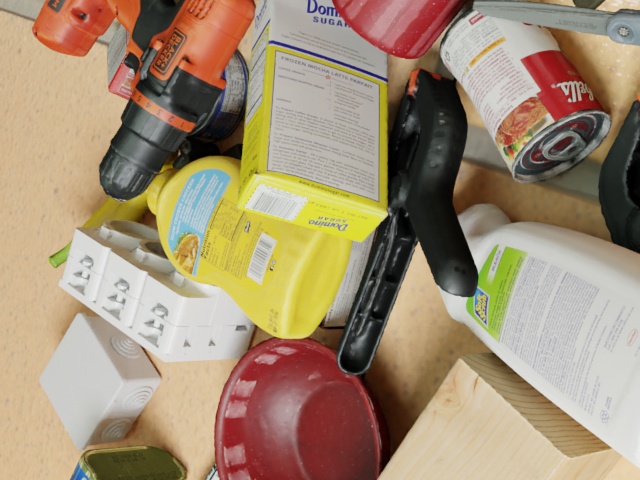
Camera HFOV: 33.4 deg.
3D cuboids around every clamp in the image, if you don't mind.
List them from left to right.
[{"bbox_3d":[0.066,-0.026,0.687,0.165,0.036,0.210,143,142,-63],"label":"clamp"},{"bbox_3d":[0.193,0.002,0.627,0.120,0.039,0.171,-16,74,41],"label":"clamp"}]

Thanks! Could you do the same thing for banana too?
[{"bbox_3d":[-0.164,-0.040,0.920,0.037,0.069,0.198,44,125,2],"label":"banana"}]

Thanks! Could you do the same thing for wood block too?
[{"bbox_3d":[0.088,0.179,0.674,0.091,0.090,0.206,44,115,33],"label":"wood block"}]

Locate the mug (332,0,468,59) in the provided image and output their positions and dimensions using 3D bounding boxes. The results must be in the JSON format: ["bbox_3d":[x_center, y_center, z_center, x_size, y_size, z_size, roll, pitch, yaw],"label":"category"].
[{"bbox_3d":[0.057,-0.186,0.729,0.082,0.093,0.117,-51,42,32],"label":"mug"}]

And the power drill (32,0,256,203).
[{"bbox_3d":[-0.150,-0.144,0.832,0.188,0.057,0.184,40,101,35],"label":"power drill"}]

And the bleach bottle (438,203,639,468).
[{"bbox_3d":[0.138,0.031,0.622,0.251,0.068,0.103,41,116,57],"label":"bleach bottle"}]

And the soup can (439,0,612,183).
[{"bbox_3d":[0.127,-0.095,0.671,0.069,0.068,0.102,-43,60,31],"label":"soup can"}]

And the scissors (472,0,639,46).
[{"bbox_3d":[0.188,-0.107,0.612,0.202,0.096,0.016,4,45,42],"label":"scissors"}]

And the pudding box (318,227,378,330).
[{"bbox_3d":[-0.005,0.001,0.801,0.090,0.039,0.113,22,104,39],"label":"pudding box"}]

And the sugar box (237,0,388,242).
[{"bbox_3d":[-0.002,-0.091,0.727,0.048,0.093,0.176,129,150,-49],"label":"sugar box"}]

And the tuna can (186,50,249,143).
[{"bbox_3d":[-0.100,-0.125,0.894,0.086,0.033,0.086,-3,85,41],"label":"tuna can"}]

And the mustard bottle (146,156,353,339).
[{"bbox_3d":[-0.067,-0.009,0.787,0.192,0.058,0.096,29,105,37],"label":"mustard bottle"}]

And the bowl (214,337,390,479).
[{"bbox_3d":[-0.003,0.149,0.778,0.162,0.055,0.162,-3,85,41],"label":"bowl"}]

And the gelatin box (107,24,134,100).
[{"bbox_3d":[-0.156,-0.171,0.927,0.073,0.030,0.089,-54,28,24],"label":"gelatin box"}]

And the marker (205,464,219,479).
[{"bbox_3d":[-0.068,0.171,0.858,0.020,0.020,0.121,47,117,33],"label":"marker"}]

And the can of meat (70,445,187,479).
[{"bbox_3d":[-0.169,0.221,0.890,0.057,0.101,0.084,39,110,35],"label":"can of meat"}]
